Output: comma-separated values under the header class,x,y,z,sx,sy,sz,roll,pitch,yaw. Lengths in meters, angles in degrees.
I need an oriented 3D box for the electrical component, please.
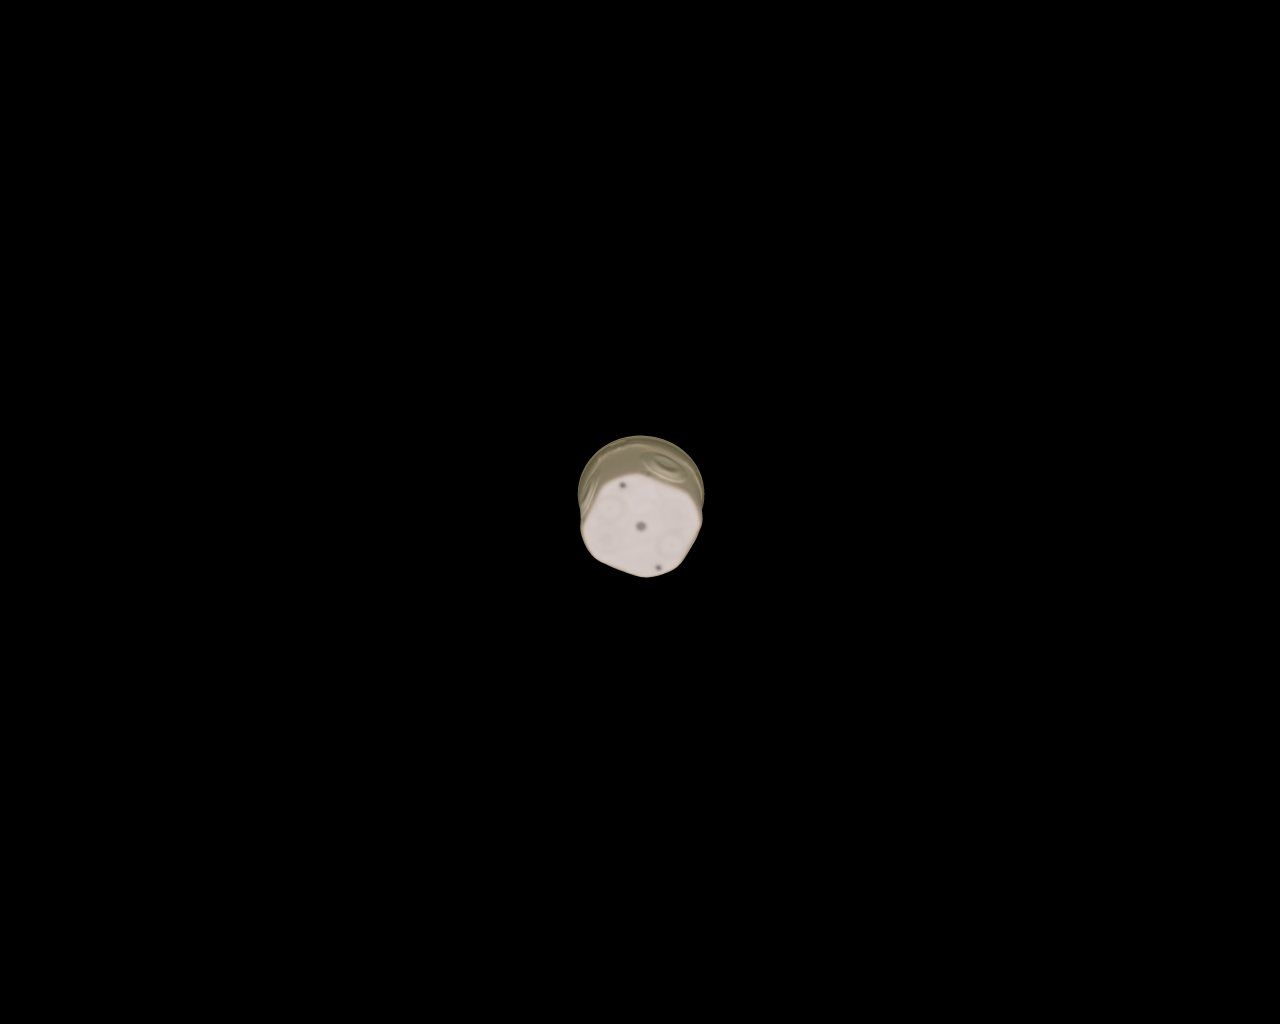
class,x,y,z,sx,sy,sz,roll,pitch,yaw
electrical component,0.001,-0.003,0.650,0.080,0.080,0.051,0,27,0
